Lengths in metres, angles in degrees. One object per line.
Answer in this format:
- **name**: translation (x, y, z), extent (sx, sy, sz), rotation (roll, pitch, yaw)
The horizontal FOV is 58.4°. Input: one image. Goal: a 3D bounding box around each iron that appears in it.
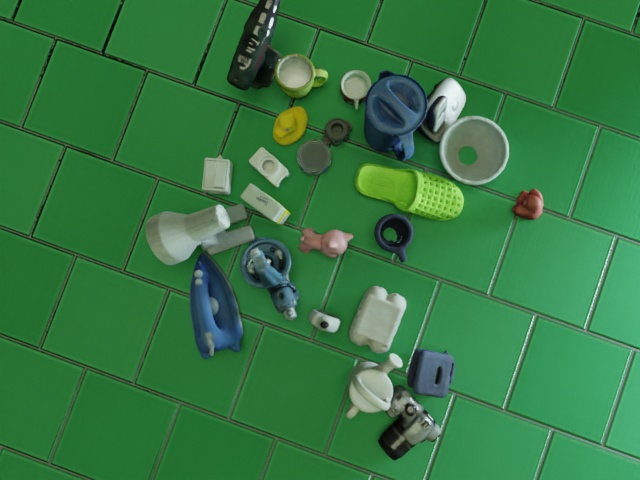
- **iron**: translation (-0.265, 0.151, 1.348), extent (0.118, 0.141, 0.258), rotation (-14, 86, 0)

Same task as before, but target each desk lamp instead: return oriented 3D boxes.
- **desk lamp**: translation (-0.273, -0.024, 1.322), extent (0.203, 0.213, 0.118), rotation (-20, 86, 0)

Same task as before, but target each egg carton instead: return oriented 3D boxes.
- **egg carton**: translation (0.137, 0.191, 1.377), extent (0.107, 0.069, 0.150), rotation (21, 87, 2)

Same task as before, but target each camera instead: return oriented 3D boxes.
- **camera**: translation (0.194, 0.440, 1.345), extent (0.137, 0.101, 0.143), rotation (-43, 87, -2)

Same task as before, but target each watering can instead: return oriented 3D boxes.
- **watering can**: translation (0.118, 0.334, 1.305), extent (0.101, 0.194, 0.173), rotation (17, 87, 2)

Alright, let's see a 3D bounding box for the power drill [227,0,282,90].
- **power drill**: translation (-0.144, -0.451, 1.350), extent (0.075, 0.208, 0.230), rotation (23, 87, 3)

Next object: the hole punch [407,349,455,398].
- **hole punch**: translation (0.267, 0.315, 1.357), extent (0.101, 0.091, 0.109), rotation (12, 87, 2)

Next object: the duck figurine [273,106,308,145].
- **duck figurine**: translation (-0.075, -0.287, 1.401), extent (0.077, 0.086, 0.104), rotation (40, 88, 3)

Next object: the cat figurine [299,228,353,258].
- **cat figurine**: translation (0.013, 0.005, 1.365), extent (0.127, 0.117, 0.067), rotation (8, 86, 1)

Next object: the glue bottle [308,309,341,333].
- **glue bottle**: translation (0.010, 0.191, 1.326), extent (0.078, 0.173, 0.037), rotation (21, 87, 2)

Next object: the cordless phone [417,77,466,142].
- **cordless phone**: translation (0.292, -0.321, 1.349), extent (0.094, 0.185, 0.148), rotation (30, 87, 3)

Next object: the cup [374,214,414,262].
- **cup**: translation (0.178, -0.002, 1.375), extent (0.091, 0.095, 0.118), rotation (-21, 86, 0)

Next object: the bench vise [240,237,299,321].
- **bench vise**: translation (-0.102, 0.079, 1.311), extent (0.121, 0.219, 0.207), rotation (-44, 87, -2)

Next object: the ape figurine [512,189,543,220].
- **ape figurine**: translation (0.507, -0.086, 1.378), extent (0.078, 0.092, 0.076), rotation (-25, 86, -1)

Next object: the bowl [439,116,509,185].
- **bowl**: translation (0.368, -0.212, 1.396), extent (0.167, 0.074, 0.167), rotation (0, 86, 1)
